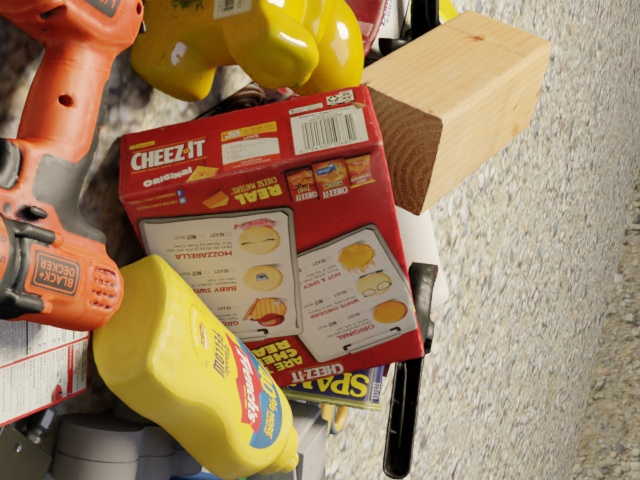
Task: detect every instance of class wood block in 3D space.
[{"bbox_3d":[0.105,-0.113,0.896,0.205,0.091,0.090,-37,146,-46],"label":"wood block"}]

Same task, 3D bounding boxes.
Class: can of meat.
[{"bbox_3d":[0.009,0.099,0.927,0.057,0.102,0.084,114,-15,-84],"label":"can of meat"}]

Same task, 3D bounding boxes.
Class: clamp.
[{"bbox_3d":[0.088,-0.172,0.969,0.120,0.039,0.171,-60,152,-26],"label":"clamp"},{"bbox_3d":[0.081,0.096,0.949,0.210,0.036,0.165,-71,167,-59],"label":"clamp"}]

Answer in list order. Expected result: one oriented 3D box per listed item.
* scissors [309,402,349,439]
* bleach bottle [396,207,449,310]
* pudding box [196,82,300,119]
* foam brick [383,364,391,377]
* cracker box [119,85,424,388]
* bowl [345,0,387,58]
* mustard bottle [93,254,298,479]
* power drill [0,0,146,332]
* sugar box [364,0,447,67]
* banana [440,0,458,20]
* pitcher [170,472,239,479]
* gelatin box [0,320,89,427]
[{"bbox_3d":[0.022,0.112,1.072,0.096,0.016,0.201,40,62,-65],"label":"scissors"},{"bbox_3d":[0.071,-0.049,1.028,0.102,0.068,0.251,-113,-172,-50],"label":"bleach bottle"},{"bbox_3d":[-0.027,-0.084,0.786,0.113,0.090,0.039,-47,141,-51],"label":"pudding box"},{"bbox_3d":[0.027,0.093,0.997,0.051,0.078,0.053,34,68,-66],"label":"foam brick"},{"bbox_3d":[-0.026,0.008,0.726,0.213,0.164,0.072,74,5,-45],"label":"cracker box"},{"bbox_3d":[0.004,-0.218,0.848,0.162,0.055,0.162,10,90,-67],"label":"bowl"},{"bbox_3d":[-0.068,0.100,0.691,0.191,0.058,0.096,52,20,-40],"label":"mustard bottle"},{"bbox_3d":[-0.155,-0.055,0.523,0.184,0.057,0.187,28,67,-62],"label":"power drill"},{"bbox_3d":[0.069,-0.202,1.018,0.176,0.048,0.093,24,79,-63],"label":"sugar box"},{"bbox_3d":[0.118,-0.266,1.113,0.197,0.037,0.069,60,45,-56],"label":"banana"},{"bbox_3d":[-0.096,0.286,0.733,0.149,0.145,0.243,170,-72,-80],"label":"pitcher"},{"bbox_3d":[-0.167,0.059,0.599,0.089,0.030,0.073,-18,113,-63],"label":"gelatin box"}]
